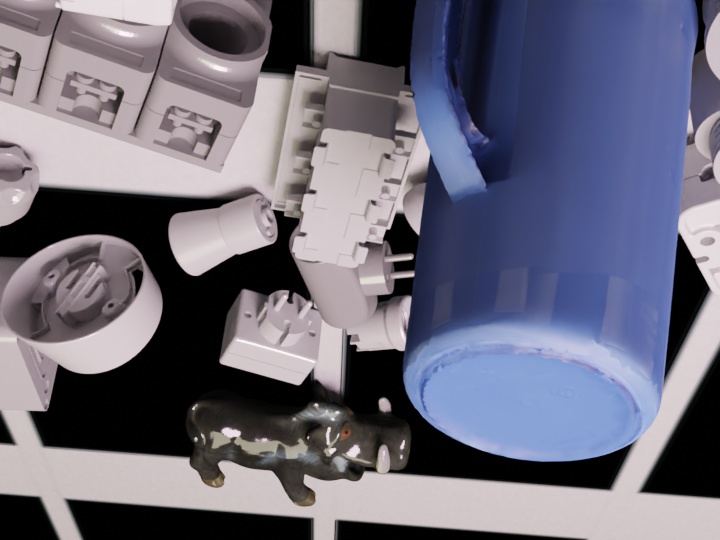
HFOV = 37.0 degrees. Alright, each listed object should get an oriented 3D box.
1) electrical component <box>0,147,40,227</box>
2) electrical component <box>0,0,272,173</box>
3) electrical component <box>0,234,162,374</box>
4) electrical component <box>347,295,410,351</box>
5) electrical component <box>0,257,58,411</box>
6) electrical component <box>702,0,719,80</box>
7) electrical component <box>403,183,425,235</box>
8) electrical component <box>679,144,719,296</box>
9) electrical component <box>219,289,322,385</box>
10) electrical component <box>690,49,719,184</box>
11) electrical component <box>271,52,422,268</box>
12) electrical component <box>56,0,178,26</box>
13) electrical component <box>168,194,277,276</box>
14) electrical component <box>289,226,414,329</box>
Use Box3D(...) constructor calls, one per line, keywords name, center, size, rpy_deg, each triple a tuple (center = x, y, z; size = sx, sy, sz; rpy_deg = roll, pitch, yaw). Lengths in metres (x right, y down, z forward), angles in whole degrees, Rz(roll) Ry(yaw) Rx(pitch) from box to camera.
Box3D(name="electrical component", center=(-0.236, -0.049, 0.700), size=(0.043, 0.043, 0.062), rpy_deg=(20, 141, -19))
Box3D(name="electrical component", center=(-0.127, -0.123, 0.551), size=(0.150, 0.089, 0.061), rpy_deg=(18, 141, -16))
Box3D(name="electrical component", center=(-0.189, 0.021, 0.743), size=(0.099, 0.099, 0.064), rpy_deg=(-6, 148, 14))
Box3D(name="electrical component", center=(0.018, 0.041, 0.795), size=(0.046, 0.040, 0.040), rpy_deg=(-9, 141, 27))
Box3D(name="electrical component", center=(-0.267, 0.049, 0.803), size=(0.057, 0.078, 0.113), rpy_deg=(2, 143, -1))
Box3D(name="electrical component", center=(0.212, -0.130, 0.537), size=(0.080, 0.051, 0.080), rpy_deg=(3, 143, 2))
Box3D(name="electrical component", center=(0.056, -0.044, 0.679), size=(0.040, 0.040, 0.046), rpy_deg=(31, 130, -31))
Box3D(name="electrical component", center=(0.227, -0.035, 0.653), size=(0.054, 0.059, 0.095), rpy_deg=(-17, 138, 26))
Box3D(name="electrical component", center=(-0.059, 0.040, 0.795), size=(0.066, 0.047, 0.076), rpy_deg=(17, 141, -16))
Box3D(name="electrical component", center=(0.202, -0.080, 0.580), size=(0.043, 0.081, 0.043), rpy_deg=(3, 142, 2))
Box3D(name="electrical component", center=(-0.009, -0.060, 0.644), size=(0.079, 0.063, 0.121), rpy_deg=(10, 143, -6))
Box3D(name="electrical component", center=(-0.104, -0.159, 0.496), size=(0.061, 0.096, 0.061), rpy_deg=(8, 143, -6))
Box3D(name="electrical component", center=(-0.089, -0.026, 0.717), size=(0.065, 0.044, 0.044), rpy_deg=(-17, 138, 19))
Box3D(name="electrical component", center=(0.000, 0.000, 0.738), size=(0.079, 0.043, 0.077), rpy_deg=(-6, 141, 13))
